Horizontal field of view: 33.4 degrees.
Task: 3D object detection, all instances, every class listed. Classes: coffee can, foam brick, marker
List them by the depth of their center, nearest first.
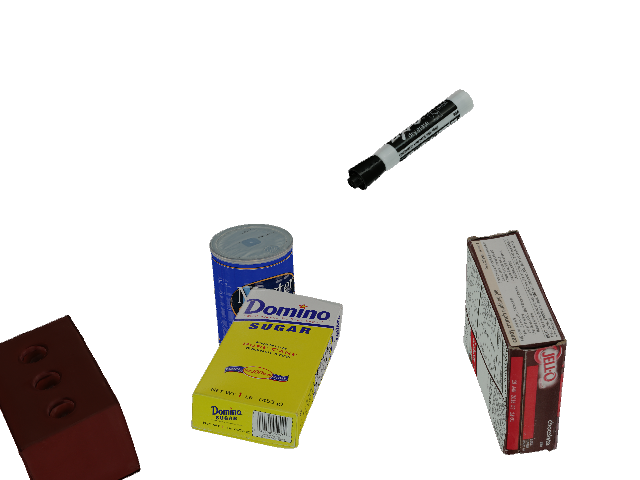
[{"bbox_3d":[-0.135,0.088,0.549,0.053,0.051,0.078,-24,43,-20],"label":"foam brick"},{"bbox_3d":[0.068,-0.076,0.814,0.121,0.020,0.020,-37,14,-20],"label":"marker"},{"bbox_3d":[-0.082,0.063,1.337,0.103,0.140,0.103,-2,26,1],"label":"coffee can"}]

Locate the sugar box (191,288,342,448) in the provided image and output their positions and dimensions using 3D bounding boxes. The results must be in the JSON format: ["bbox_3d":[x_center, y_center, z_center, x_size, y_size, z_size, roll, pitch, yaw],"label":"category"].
[{"bbox_3d":[-0.043,0.108,0.952,0.093,0.048,0.176,10,33,9],"label":"sugar box"}]

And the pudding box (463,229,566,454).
[{"bbox_3d":[0.119,0.062,0.667,0.039,0.090,0.113,-7,37,-5],"label":"pudding box"}]
